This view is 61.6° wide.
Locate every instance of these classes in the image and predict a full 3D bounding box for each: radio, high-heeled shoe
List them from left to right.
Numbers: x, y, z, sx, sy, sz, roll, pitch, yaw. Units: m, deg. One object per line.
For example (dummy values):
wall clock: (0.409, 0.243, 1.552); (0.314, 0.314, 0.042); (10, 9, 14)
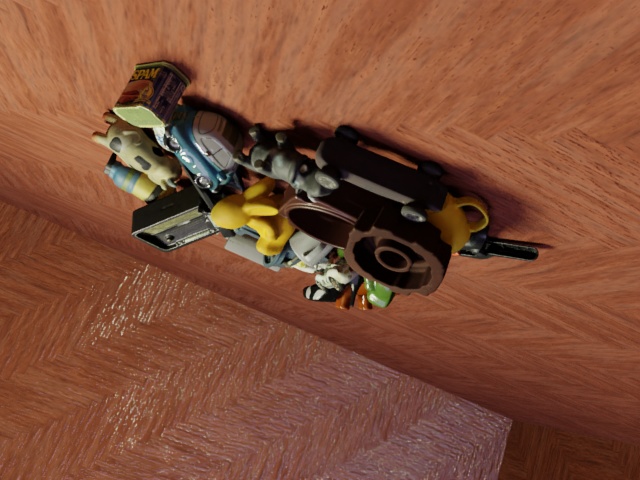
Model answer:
radio: (-0.324, -0.052, 1.294); (0.230, 0.073, 0.131); (-19, 149, 17)
high-heeled shoe: (0.033, 0.087, 1.353); (0.086, 0.145, 0.249); (10, 176, -37)

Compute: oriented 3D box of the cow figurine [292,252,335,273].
cow figurine: (-0.009, 0.057, 1.426); (0.098, 0.068, 0.167); (25, 167, -28)

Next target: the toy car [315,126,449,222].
toy car: (0.089, -0.094, 0.795); (0.202, 0.089, 0.053); (21, 162, -2)

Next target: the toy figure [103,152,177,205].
toy figure: (-0.437, -0.140, 1.312); (0.180, 0.089, 0.082); (25, 171, -18)

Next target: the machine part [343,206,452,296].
machine part: (0.124, 0.019, 0.864); (0.179, 0.056, 0.179); (22, 150, 14)

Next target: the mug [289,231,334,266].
mug: (-0.002, -0.003, 1.134); (0.080, 0.107, 0.109); (46, -164, -10)

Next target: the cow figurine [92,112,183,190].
cow figurine: (-0.362, -0.177, 1.122); (0.127, 0.085, 0.194); (20, 164, 27)

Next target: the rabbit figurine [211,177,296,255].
rabbit figurine: (-0.132, -0.050, 1.100); (0.173, 0.122, 0.162); (8, 150, -33)

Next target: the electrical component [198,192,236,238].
electrical component: (-0.217, -0.053, 1.196); (0.075, 0.048, 0.119); (-8, 151, 11)

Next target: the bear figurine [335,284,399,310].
bear figurine: (0.143, 0.128, 1.368); (0.120, 0.131, 0.196); (5, -178, -39)

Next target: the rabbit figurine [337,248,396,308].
rabbit figurine: (0.106, 0.049, 1.188); (0.170, 0.121, 0.159); (32, 163, 19)

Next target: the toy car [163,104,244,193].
toy car: (-0.186, -0.166, 0.921); (0.103, 0.109, 0.161); (-13, 136, 25)

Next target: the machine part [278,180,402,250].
machine part: (0.034, -0.053, 1.000); (0.201, 0.087, 0.201); (25, 165, -13)

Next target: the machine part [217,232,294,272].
machine part: (-0.179, 0.022, 1.518); (0.243, 0.079, 0.079); (26, 163, -9)

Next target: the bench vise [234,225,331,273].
bench vise: (-0.099, 0.001, 1.280); (0.240, 0.129, 0.224); (23, 164, -22)

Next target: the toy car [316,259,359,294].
toy car: (0.040, 0.071, 1.143); (0.056, 0.073, 0.202); (55, 165, -1)

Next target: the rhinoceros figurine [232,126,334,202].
rhinoceros figurine: (-0.056, -0.118, 0.867); (0.191, 0.073, 0.112); (27, 170, 41)

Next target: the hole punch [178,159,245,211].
hole punch: (-0.223, -0.134, 1.101); (0.116, 0.092, 0.142); (50, 173, 16)
